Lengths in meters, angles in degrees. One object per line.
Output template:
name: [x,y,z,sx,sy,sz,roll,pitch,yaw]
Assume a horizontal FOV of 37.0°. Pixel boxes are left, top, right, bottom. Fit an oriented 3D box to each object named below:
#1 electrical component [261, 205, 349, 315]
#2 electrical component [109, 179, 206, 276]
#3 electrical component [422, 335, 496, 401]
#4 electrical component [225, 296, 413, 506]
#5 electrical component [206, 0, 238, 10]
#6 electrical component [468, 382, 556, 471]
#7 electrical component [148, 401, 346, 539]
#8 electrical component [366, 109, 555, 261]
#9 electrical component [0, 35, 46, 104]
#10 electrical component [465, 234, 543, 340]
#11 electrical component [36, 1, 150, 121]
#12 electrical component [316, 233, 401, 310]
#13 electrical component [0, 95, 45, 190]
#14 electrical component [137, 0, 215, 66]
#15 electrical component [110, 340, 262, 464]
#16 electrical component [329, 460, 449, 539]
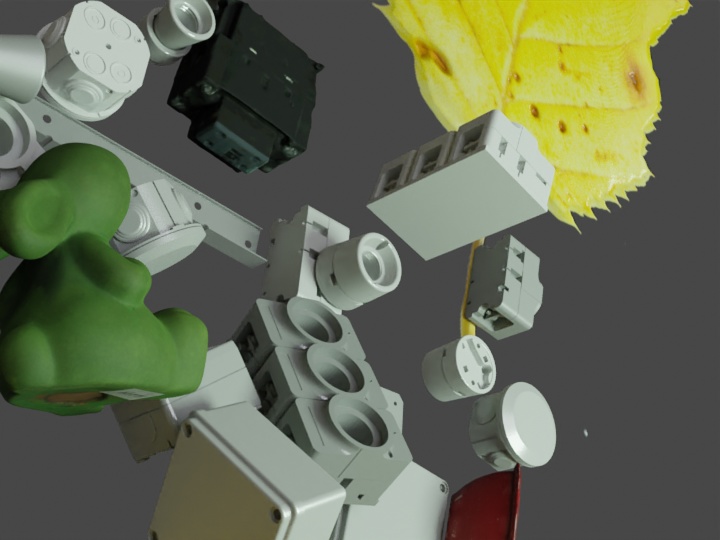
electrical component: [-0.043,0.001,0.901,0.056,0.050,0.089,28,54,-35]
electrical component: [-0.156,-0.026,0.774,0.080,0.080,0.051,-23,83,-49]
electrical component: [0.091,0.093,1.000,0.055,0.047,0.055,22,58,-39]
electrical component: [-0.032,0.095,0.808,0.089,0.061,0.150,13,36,-37]
electrical component: [-0.142,-0.254,0.910,0.077,0.065,0.047,-6,75,-18]
electrical component: [0.146,0.151,1.029,0.080,0.051,0.080,22,58,-39]
electrical component: [-0.076,0.160,0.702,0.109,0.108,0.056,36,27,33]
electrical component: [0.094,-0.079,1.005,0.089,0.150,0.061,41,48,-26]
electrical component: [-0.232,-0.131,0.674,0.055,0.045,0.045,6,68,-45]
electrical component: [0.148,0.019,1.091,0.056,0.050,0.089,35,50,-30]
electrical component: [-0.202,-0.157,0.807,0.080,0.051,0.080,22,57,-39]
electrical component: [0.000,0.000,0.869,0.055,0.047,0.055,21,59,-40]
electrical component: [-0.294,-0.102,0.679,0.186,0.060,0.105,52,43,-16]
electrical component: [-0.151,-0.196,0.874,0.045,0.055,0.045,22,58,-39]
electrical component: [-0.122,0.088,0.770,0.096,0.062,0.061,-23,90,-49]
electrical component: [0.011,0.202,0.860,0.109,0.056,0.108,35,50,-30]
